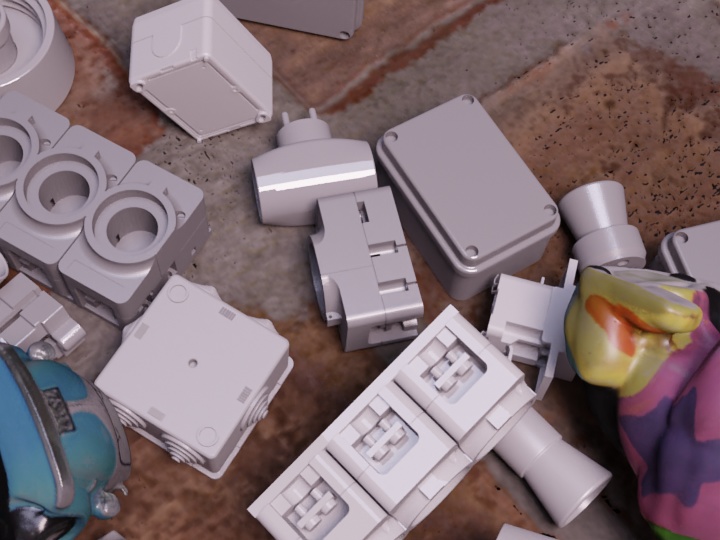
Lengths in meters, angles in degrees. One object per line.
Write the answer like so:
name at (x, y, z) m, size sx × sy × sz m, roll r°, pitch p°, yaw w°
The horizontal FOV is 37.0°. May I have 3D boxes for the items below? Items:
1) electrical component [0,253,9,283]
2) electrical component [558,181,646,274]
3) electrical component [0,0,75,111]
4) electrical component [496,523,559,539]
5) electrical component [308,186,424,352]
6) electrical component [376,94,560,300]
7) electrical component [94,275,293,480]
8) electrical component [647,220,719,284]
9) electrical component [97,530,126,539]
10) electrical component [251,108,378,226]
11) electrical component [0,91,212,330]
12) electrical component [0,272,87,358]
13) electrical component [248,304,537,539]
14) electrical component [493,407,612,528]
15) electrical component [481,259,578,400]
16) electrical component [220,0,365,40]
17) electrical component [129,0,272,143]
electrical component at (-0.256, 0.006, 0.655) m, size 0.077 × 0.043 × 0.079 m, roll -43°, pitch 31°, yaw 11°
electrical component at (0.158, -0.024, 0.699) m, size 0.045 × 0.045 × 0.055 m, roll -10°, pitch 66°, yaw -8°
electrical component at (-0.254, -0.151, 0.728) m, size 0.108 × 0.060 × 0.108 m, roll 1°, pitch 64°, yaw -3°
electrical component at (0.084, 0.187, 0.567) m, size 0.064 × 0.099 × 0.099 m, roll 21°, pitch 65°, yaw 14°
electrical component at (0.000, 0.000, 0.676) m, size 0.056 × 0.050 × 0.089 m, roll -11°, pitch 65°, yaw -8°
electrical component at (0.067, -0.048, 0.699) m, size 0.078 × 0.057 × 0.113 m, roll -27°, pitch 69°, yaw -15°
electrical component at (-0.098, 0.062, 0.641) m, size 0.100 × 0.048 × 0.099 m, roll 30°, pitch 69°, yaw 7°
electrical component at (0.237, 0.027, 0.672) m, size 0.078 × 0.057 × 0.113 m, roll -13°, pitch 66°, yaw -9°
electrical component at (-0.144, 0.177, 0.587) m, size 0.043 × 0.043 × 0.062 m, roll 43°, pitch 71°, yaw 16°
electrical component at (-0.034, -0.073, 0.713) m, size 0.077 × 0.043 × 0.079 m, roll -10°, pitch 65°, yaw -8°
electrical component at (-0.182, -0.038, 0.677) m, size 0.150 × 0.061 × 0.089 m, roll 28°, pitch 66°, yaw 10°
electrical component at (-0.206, 0.040, 0.646) m, size 0.066 × 0.048 × 0.055 m, roll 32°, pitch 65°, yaw 30°
electrical component at (0.022, 0.102, 0.589) m, size 0.150 × 0.089 × 0.062 m, roll -45°, pitch 74°, yaw -6°
electrical component at (0.110, 0.113, 0.634) m, size 0.044 × 0.044 × 0.065 m, roll -38°, pitch 67°, yaw -19°
electrical component at (0.110, 0.034, 0.670) m, size 0.064 × 0.042 × 0.081 m, roll 15°, pitch 64°, yaw 5°
electrical component at (-0.049, -0.216, 0.762) m, size 0.113 × 0.078 × 0.057 m, roll 12°, pitch 61°, yaw 3°
electrical component at (-0.100, -0.133, 0.714) m, size 0.062 × 0.096 × 0.061 m, roll -14°, pitch 62°, yaw 23°
